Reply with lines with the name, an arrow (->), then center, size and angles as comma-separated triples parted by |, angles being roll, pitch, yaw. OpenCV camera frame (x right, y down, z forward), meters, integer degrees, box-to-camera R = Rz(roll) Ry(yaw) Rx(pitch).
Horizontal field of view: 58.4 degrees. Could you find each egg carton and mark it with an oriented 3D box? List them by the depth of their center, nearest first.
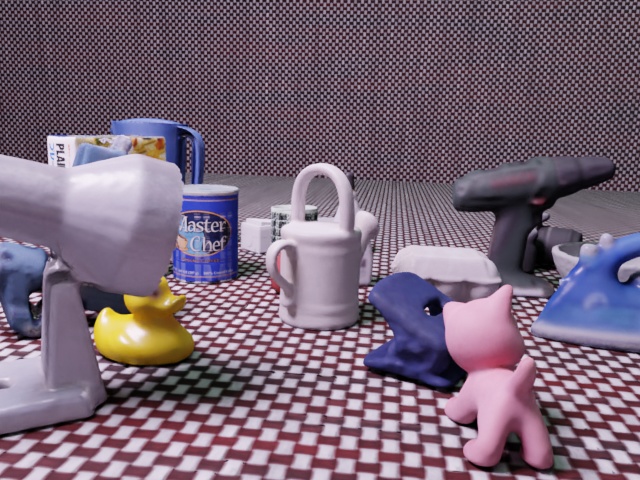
egg carton -> 0.177, 0.050, 0.819 | 0.150, 0.069, 0.107 | 3, 11, 3

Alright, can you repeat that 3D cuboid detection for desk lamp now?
desk lamp -> -0.216, 0.032, 0.465 | 0.204, 0.213, 0.117 | -5, 13, -31

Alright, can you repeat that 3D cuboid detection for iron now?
iron -> 0.382, 0.050, 0.668 | 0.258, 0.141, 0.118 | 2, 11, -1

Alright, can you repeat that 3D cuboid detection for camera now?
camera -> 0.394, 0.001, 1.029 | 0.136, 0.101, 0.143 | 8, 13, 30

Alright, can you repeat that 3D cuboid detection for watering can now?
watering can -> 0.005, 0.002, 0.710 | 0.100, 0.194, 0.173 | 6, 12, 22

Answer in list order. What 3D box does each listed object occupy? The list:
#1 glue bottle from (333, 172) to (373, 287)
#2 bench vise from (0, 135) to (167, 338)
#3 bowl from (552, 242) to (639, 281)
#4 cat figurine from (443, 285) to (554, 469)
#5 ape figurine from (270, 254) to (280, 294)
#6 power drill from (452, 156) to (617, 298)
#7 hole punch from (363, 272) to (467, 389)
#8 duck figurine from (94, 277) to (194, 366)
glue bottle -> 0.043, -0.016, 0.865 | 0.078, 0.173, 0.037 | 0, 11, -10
bench vise -> -0.273, -0.008, 0.645 | 0.121, 0.220, 0.208 | 10, 14, 37
bowl -> 0.423, 0.053, 0.832 | 0.167, 0.075, 0.167 | 2, 11, 0
cat figurine -> 0.137, 0.096, 0.452 | 0.067, 0.118, 0.127 | 1, 11, -5
ape figurine -> -0.032, 0.031, 0.822 | 0.076, 0.092, 0.078 | 2, 11, 0
power drill -> 0.311, -0.023, 0.857 | 0.229, 0.208, 0.075 | 3, 11, 4
hole punch -> 0.107, 0.084, 0.574 | 0.100, 0.091, 0.109 | 9, 13, 31
duck figurine -> -0.180, 0.075, 0.585 | 0.104, 0.086, 0.078 | 5, 11, 13
